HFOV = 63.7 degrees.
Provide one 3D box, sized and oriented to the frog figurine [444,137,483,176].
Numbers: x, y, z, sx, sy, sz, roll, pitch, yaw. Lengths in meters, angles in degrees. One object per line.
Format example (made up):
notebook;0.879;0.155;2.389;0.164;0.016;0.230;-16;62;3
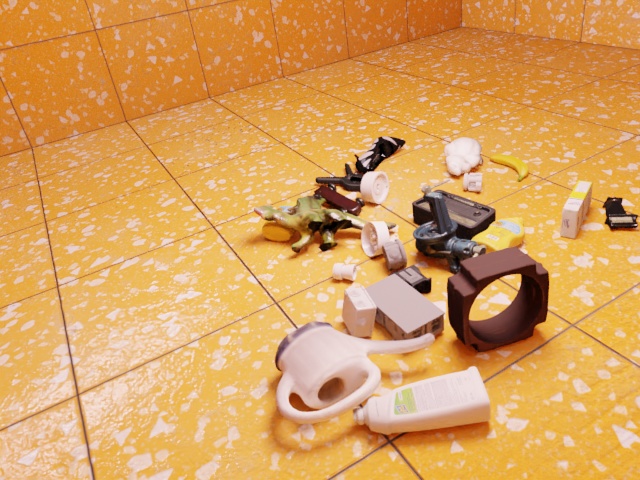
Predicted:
frog figurine;0.496;-0.297;1.823;0.139;0.120;0.161;38;40;27

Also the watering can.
watering can;0.050;0.247;1.076;0.351;0.102;0.227;-26;35;-24

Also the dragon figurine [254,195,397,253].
dragon figurine;0.005;-0.079;1.577;0.411;0.119;0.248;-4;36;-17
